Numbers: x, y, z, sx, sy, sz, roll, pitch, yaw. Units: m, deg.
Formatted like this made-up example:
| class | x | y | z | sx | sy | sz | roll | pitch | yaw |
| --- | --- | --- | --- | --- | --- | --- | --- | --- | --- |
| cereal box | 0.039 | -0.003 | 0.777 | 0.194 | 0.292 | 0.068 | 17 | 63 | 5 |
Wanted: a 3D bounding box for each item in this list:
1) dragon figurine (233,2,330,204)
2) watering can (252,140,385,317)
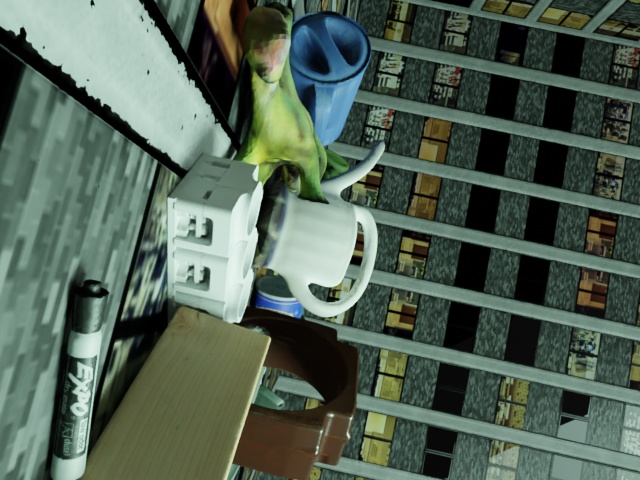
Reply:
| class | x | y | z | sx | sy | sz | roll | pitch | yaw |
| --- | --- | --- | --- | --- | --- | --- | --- | --- | --- |
| dragon figurine | -0.040 | -0.168 | 0.647 | 0.412 | 0.122 | 0.242 | -71 | 165 | -85 |
| watering can | 0.003 | -0.046 | 0.907 | 0.103 | 0.224 | 0.353 | 146 | -42 | -65 |
